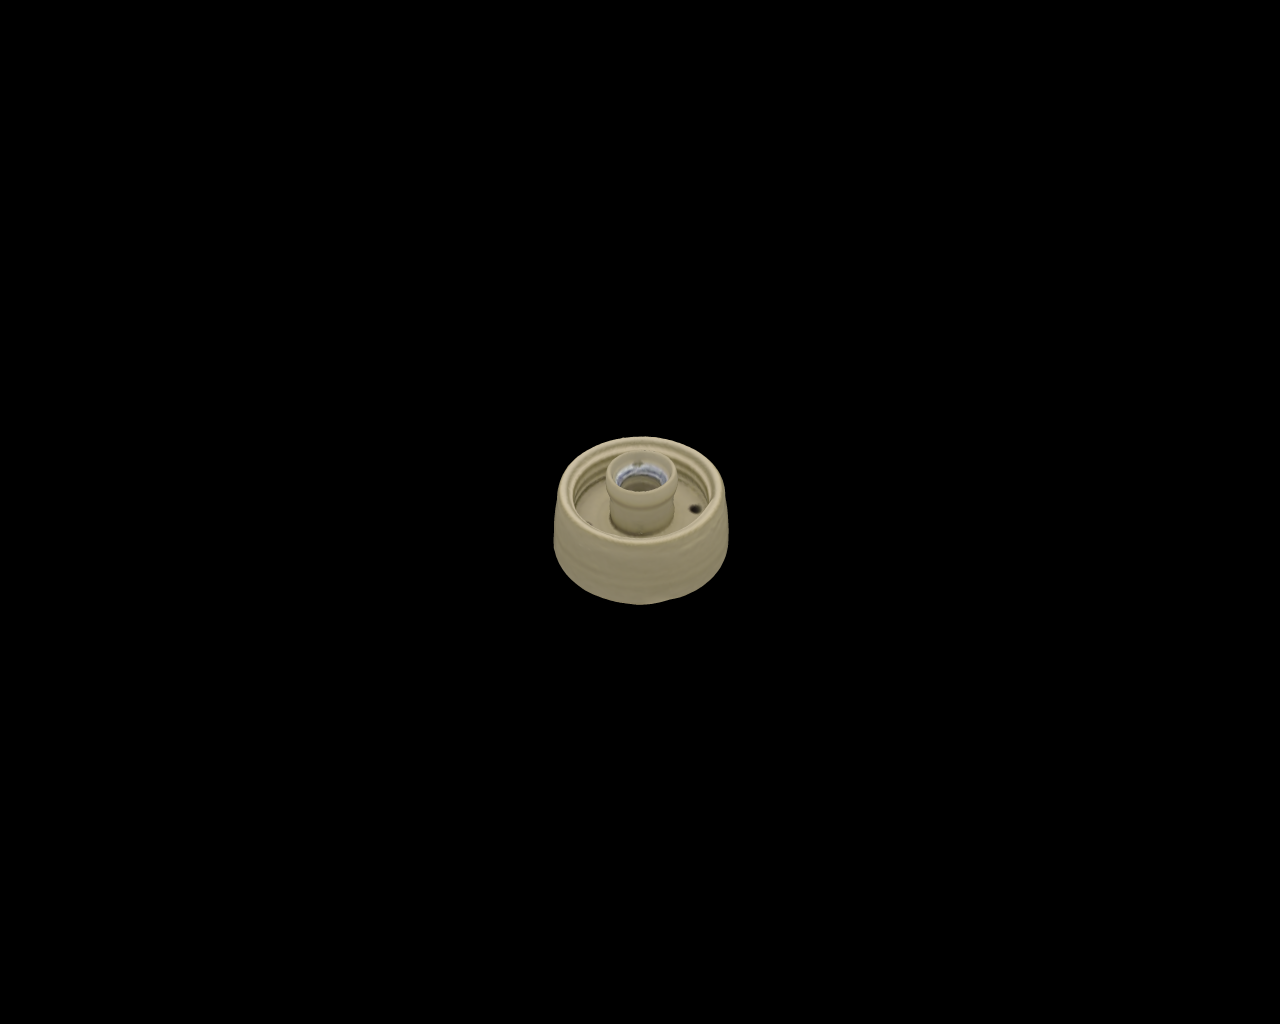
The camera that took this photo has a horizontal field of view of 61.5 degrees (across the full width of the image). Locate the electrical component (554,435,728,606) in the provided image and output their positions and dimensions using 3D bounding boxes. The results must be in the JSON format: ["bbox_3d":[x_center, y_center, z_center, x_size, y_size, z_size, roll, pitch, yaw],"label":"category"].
[{"bbox_3d":[0.001,-0.003,0.650,0.108,0.060,0.108,0,42,0],"label":"electrical component"}]
